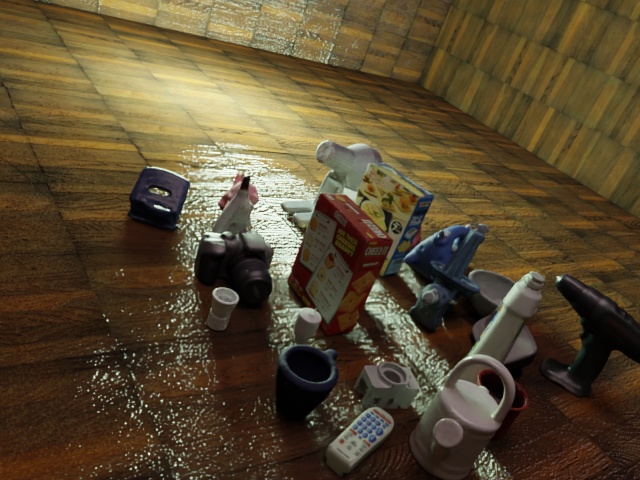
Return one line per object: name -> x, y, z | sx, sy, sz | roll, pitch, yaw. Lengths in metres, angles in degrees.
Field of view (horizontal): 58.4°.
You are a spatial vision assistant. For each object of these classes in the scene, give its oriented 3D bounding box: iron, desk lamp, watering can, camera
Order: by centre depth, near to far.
watering can -> 0.213, 0.256, 0.837 | 0.101, 0.194, 0.173 | 24, 27, 4
camera -> -0.146, 0.046, 1.059 | 0.143, 0.101, 0.136 | 7, 30, -26
iron -> 0.322, 0.018, 1.415 | 0.118, 0.141, 0.259 | 36, 30, 26
desk lamp -> 0.036, -0.144, 1.418 | 0.204, 0.213, 0.117 | -5, 37, -42

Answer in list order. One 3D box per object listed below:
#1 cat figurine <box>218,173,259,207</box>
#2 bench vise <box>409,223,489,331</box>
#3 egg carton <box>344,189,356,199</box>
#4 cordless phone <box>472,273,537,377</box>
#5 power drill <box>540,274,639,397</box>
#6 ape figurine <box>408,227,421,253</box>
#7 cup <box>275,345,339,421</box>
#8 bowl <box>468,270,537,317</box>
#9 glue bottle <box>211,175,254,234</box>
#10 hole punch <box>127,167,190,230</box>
cat figurine -> -0.178, -0.101, 1.286 | 0.067, 0.118, 0.127 | 9, 30, -24
bench vise -> 0.285, 0.078, 1.190 | 0.121, 0.220, 0.208 | 25, 27, 6
egg carton -> 0.089, -0.091, 1.521 | 0.107, 0.069, 0.150 | -9, 40, -46
cordless phone -> 0.392, 0.166, 1.147 | 0.094, 0.185, 0.147 | 14, 28, -15
power drill -> 0.541, 0.204, 1.161 | 0.229, 0.208, 0.076 | 30, 28, 16
ape figurine -> 0.226, -0.011, 1.451 | 0.076, 0.092, 0.077 | 13, 28, -17
cup -> -0.022, 0.214, 0.850 | 0.091, 0.095, 0.118 | 34, 29, 23
bowl -> 0.406, 0.144, 1.320 | 0.167, 0.075, 0.167 | 17, 27, -9
glue bottle -> -0.166, -0.052, 1.145 | 0.078, 0.173, 0.037 | -1, 34, -37
hole punch -> -0.329, -0.087, 1.177 | 0.109, 0.091, 0.101 | 17, 27, -9
